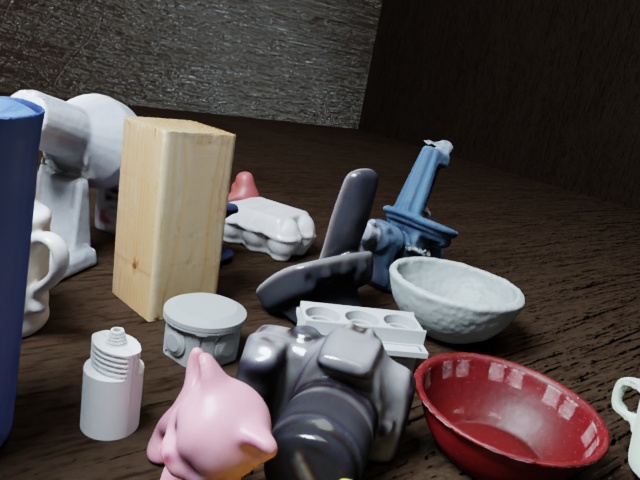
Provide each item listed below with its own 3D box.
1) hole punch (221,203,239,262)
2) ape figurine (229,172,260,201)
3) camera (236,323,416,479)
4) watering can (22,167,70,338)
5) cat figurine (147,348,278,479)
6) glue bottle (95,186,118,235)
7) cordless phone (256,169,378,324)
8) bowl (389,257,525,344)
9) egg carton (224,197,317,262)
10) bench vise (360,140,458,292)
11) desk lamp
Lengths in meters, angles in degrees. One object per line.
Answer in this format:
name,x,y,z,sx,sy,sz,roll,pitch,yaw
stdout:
hole punch,-0.181,-0.016,0.804,0.100,0.091,0.109,17,18,22
ape figurine,-0.138,-0.079,1.038,0.078,0.092,0.075,-1,20,-34
camera,-0.005,0.123,0.431,0.143,0.101,0.137,14,17,12
watering can,-0.311,-0.014,0.532,0.173,0.194,0.101,9,17,-6
cat figurine,-0.072,0.120,0.371,0.067,0.118,0.127,3,18,-23
glue bottle,-0.290,-0.093,0.846,0.078,0.173,0.037,14,17,12
cordless phone,0.006,0.002,0.691,0.093,0.185,0.148,22,20,35
bowl,0.163,0.083,0.716,0.167,0.075,0.167,10,16,-3
egg carton,-0.084,-0.020,0.916,0.150,0.069,0.107,18,18,24
bench vise,0.142,-0.038,0.847,0.121,0.220,0.208,17,18,21
desk lamp,-0.313,-0.073,0.696,0.117,0.213,0.203,13,17,9
